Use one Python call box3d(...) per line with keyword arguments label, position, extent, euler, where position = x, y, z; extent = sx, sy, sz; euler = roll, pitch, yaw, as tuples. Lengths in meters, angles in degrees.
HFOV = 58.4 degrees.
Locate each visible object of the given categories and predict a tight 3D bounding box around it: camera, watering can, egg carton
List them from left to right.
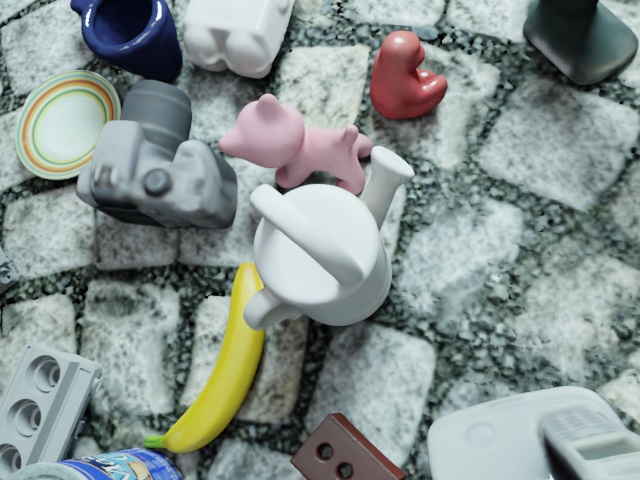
box3d(label="camera", position=(-0.158, -0.088, 0.563), extent=(0.143, 0.101, 0.137), euler=(5, 76, 13))
box3d(label="egg carton", position=(-0.080, -0.245, 0.607), extent=(0.107, 0.069, 0.150), euler=(12, 78, 15))
box3d(label="watering can", position=(0.003, 0.000, 0.457), extent=(0.100, 0.194, 0.173), euler=(20, 80, 16))

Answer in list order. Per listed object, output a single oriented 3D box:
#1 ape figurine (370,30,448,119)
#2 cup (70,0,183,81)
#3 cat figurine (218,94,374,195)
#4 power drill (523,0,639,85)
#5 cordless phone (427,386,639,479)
box3d(label="ape figurine", position=(0.079, -0.160, 0.539), extent=(0.076, 0.092, 0.077), euler=(-29, 71, 3))
box3d(label="cup", position=(-0.199, -0.215, 0.610), extent=(0.117, 0.095, 0.092), euler=(22, 80, 17))
box3d(label="cat figurine", position=(-0.021, -0.093, 0.527), extent=(0.127, 0.118, 0.067), euler=(5, 76, 13))
box3d(label="power drill", position=(0.235, -0.221, 0.462), extent=(0.075, 0.209, 0.229), euler=(-37, 71, 0))
box3d(label="cordless phone", position=(0.148, 0.154, 0.389), extent=(0.147, 0.185, 0.094), euler=(-18, 72, 7))
